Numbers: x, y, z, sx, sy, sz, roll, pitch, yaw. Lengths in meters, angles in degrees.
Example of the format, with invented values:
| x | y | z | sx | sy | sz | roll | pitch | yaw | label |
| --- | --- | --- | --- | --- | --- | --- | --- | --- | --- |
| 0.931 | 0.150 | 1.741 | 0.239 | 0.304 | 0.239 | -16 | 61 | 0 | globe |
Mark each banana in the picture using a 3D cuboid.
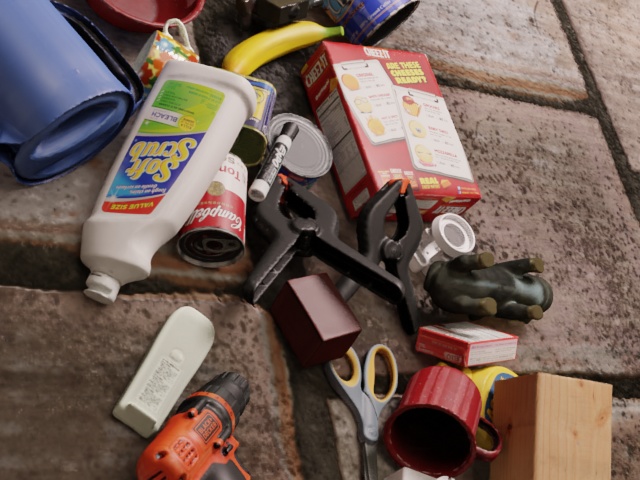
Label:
| x | y | z | sx | sy | sz | roll | pitch | yaw | label |
| --- | --- | --- | --- | --- | --- | --- | --- | --- | --- |
| -0.059 | -0.225 | 1.251 | 0.197 | 0.070 | 0.037 | -33 | 113 | -40 | banana |

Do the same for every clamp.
| x | y | z | sx | sy | sz | roll | pitch | yaw | label |
| --- | --- | --- | --- | --- | --- | --- | --- | --- | --- |
| -0.007 | 0.001 | 1.097 | 0.164 | 0.036 | 0.210 | 6 | 34 | -14 | clamp |
| 0.061 | 0.016 | 1.152 | 0.120 | 0.039 | 0.171 | 5 | 86 | -35 | clamp |

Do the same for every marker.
| x | y | z | sx | sy | sz | roll | pitch | yaw | label |
| --- | --- | --- | --- | --- | --- | --- | --- | --- | --- |
| -0.048 | -0.087 | 1.144 | 0.020 | 0.020 | 0.121 | 35 | 47 | -12 | marker |

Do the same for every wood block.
| x | y | z | sx | sy | sz | roll | pitch | yaw | label |
| --- | --- | --- | --- | --- | --- | --- | --- | --- | --- |
| 0.228 | 0.245 | 1.069 | 0.090 | 0.091 | 0.206 | 11 | 73 | -19 | wood block |

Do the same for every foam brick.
| x | y | z | sx | sy | sz | roll | pitch | yaw | label |
| --- | --- | --- | --- | --- | --- | --- | --- | --- | --- |
| -0.004 | 0.080 | 1.077 | 0.052 | 0.051 | 0.078 | -11 | 56 | -36 | foam brick |

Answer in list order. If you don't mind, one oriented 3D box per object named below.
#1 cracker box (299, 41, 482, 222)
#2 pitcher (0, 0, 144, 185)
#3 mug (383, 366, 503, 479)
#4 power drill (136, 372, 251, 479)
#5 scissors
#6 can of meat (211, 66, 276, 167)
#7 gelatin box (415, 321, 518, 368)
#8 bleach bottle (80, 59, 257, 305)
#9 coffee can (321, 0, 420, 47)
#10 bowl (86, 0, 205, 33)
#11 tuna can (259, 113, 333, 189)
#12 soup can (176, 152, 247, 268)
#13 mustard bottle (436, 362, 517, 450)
| x | y | z | sx | sy | sz | roll | pitch | yaw | label |
| --- | --- | --- | --- | --- | --- | --- | --- | --- | --- |
| 0.082 | -0.127 | 1.280 | 0.163 | 0.072 | 0.214 | 0 | 60 | -36 | cracker box |
| -0.289 | -0.185 | 1.014 | 0.145 | 0.149 | 0.243 | -38 | 81 | 0 | pitcher |
| 0.129 | 0.185 | 1.076 | 0.117 | 0.093 | 0.081 | 21 | 31 | 7 | mug |
| -0.062 | 0.216 | 0.933 | 0.187 | 0.057 | 0.184 | 49 | 26 | -2 | power drill |
| 0.034 | 0.181 | 1.072 | 0.096 | 0.016 | 0.201 | 29 | 47 | -15 | scissors |
| -0.102 | -0.136 | 1.149 | 0.102 | 0.057 | 0.084 | 15 | 49 | -5 | can of meat |
| 0.161 | 0.114 | 1.167 | 0.089 | 0.073 | 0.030 | -3 | 102 | -42 | gelatin box |
| -0.152 | -0.052 | 1.023 | 0.103 | 0.068 | 0.250 | 17 | 66 | 12 | bleach bottle |
| 0.045 | -0.325 | 1.366 | 0.140 | 0.103 | 0.102 | 51 | 45 | 4 | coffee can |
| -0.210 | -0.285 | 1.185 | 0.161 | 0.055 | 0.162 | 19 | 51 | -25 | bowl |
| -0.031 | -0.098 | 1.204 | 0.086 | 0.034 | 0.086 | 19 | 51 | -25 | tuna can |
| -0.108 | -0.032 | 1.078 | 0.068 | 0.069 | 0.102 | 19 | 51 | -25 | soup can |
| 0.201 | 0.191 | 1.156 | 0.191 | 0.058 | 0.096 | 35 | 56 | -11 | mustard bottle |
